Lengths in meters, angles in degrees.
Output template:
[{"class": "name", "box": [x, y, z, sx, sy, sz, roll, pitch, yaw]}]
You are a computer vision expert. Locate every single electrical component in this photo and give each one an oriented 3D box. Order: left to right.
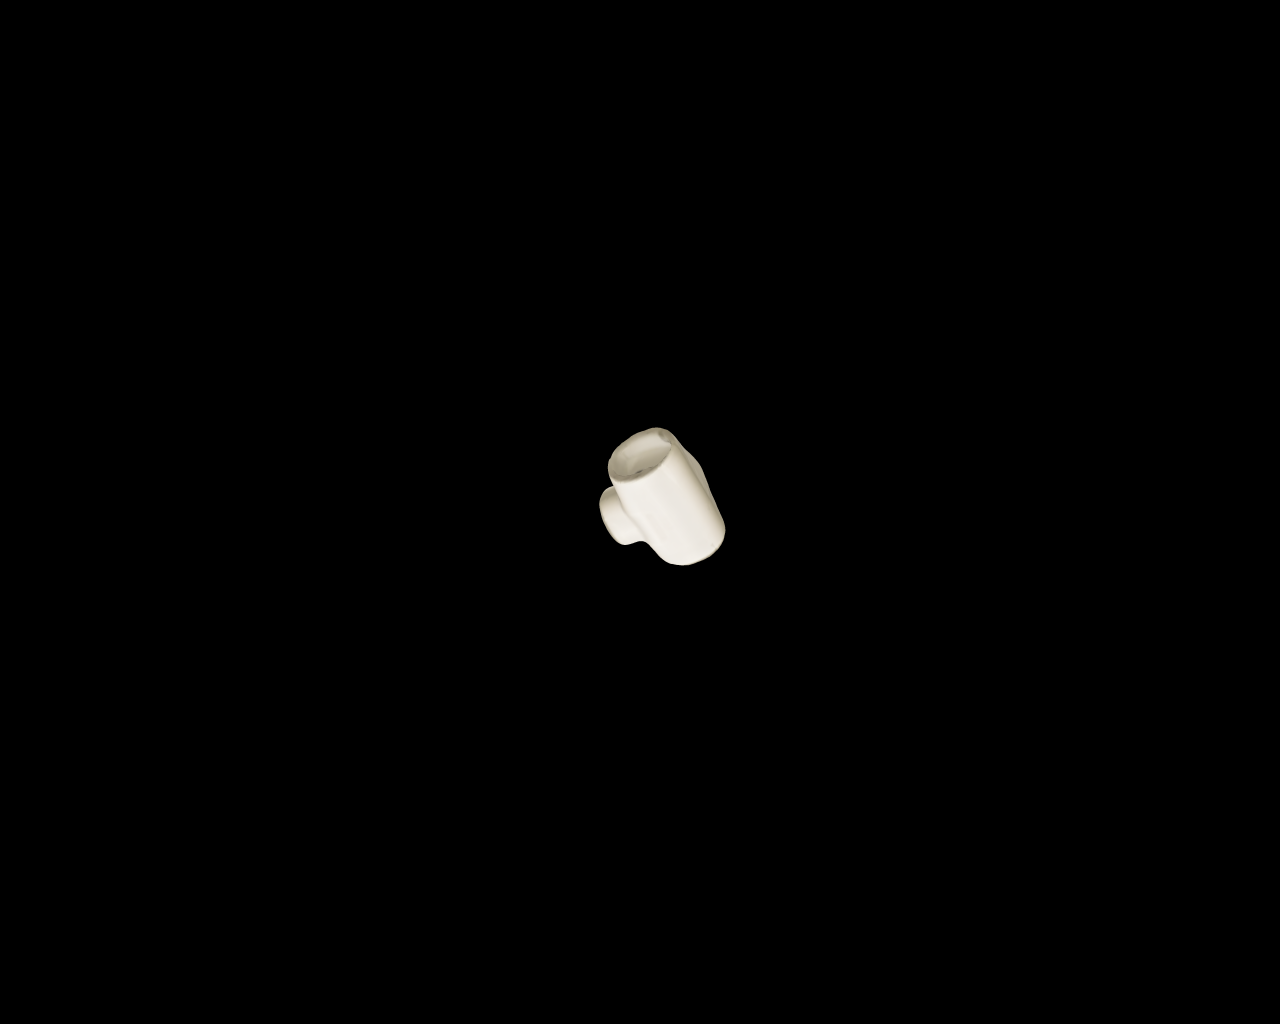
[{"class": "electrical component", "box": [0.001, -0.003, 0.650, 0.079, 0.043, 0.077, -20, -50, 17]}]
